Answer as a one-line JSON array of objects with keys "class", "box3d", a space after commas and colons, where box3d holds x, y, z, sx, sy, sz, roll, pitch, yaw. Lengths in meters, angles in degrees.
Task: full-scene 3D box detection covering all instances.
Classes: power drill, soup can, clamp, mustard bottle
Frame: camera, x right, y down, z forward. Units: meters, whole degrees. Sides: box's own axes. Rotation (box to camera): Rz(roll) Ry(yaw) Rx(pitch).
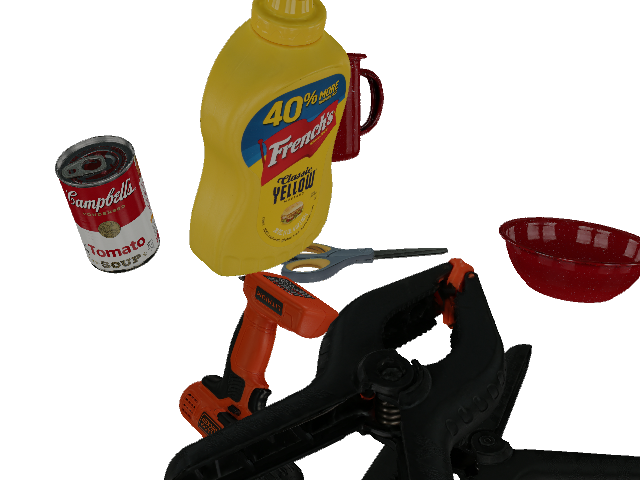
[{"class": "power drill", "box3d": [-0.053, 0.137, 1.034, 0.057, 0.188, 0.185, 14, 14, -46]}, {"class": "soup can", "box3d": [-0.183, -0.030, 0.926, 0.068, 0.102, 0.068, -6, 41, 5]}, {"class": "clamp", "box3d": [0.106, 0.136, 0.693, 0.209, 0.036, 0.165, -13, 31, -19]}, {"class": "mustard bottle", "box3d": [-0.027, -0.071, 0.625, 0.096, 0.192, 0.058, -25, 52, -33]}, {"class": "clamp", "box3d": [0.034, 0.072, 0.430, 0.120, 0.039, 0.171, 30, 51, 21]}]

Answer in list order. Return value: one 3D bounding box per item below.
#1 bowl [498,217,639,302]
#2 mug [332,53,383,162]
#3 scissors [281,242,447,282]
[{"class": "bowl", "box3d": [0.262, 0.023, 1.103, 0.162, 0.055, 0.162, 5, 17, -2]}, {"class": "mug", "box3d": [0.001, -0.108, 0.857, 0.117, 0.081, 0.093, -9, 15, -34]}, {"class": "scissors", "box3d": [0.041, 0.024, 1.178, 0.202, 0.016, 0.096, 3, 24, 4]}]
